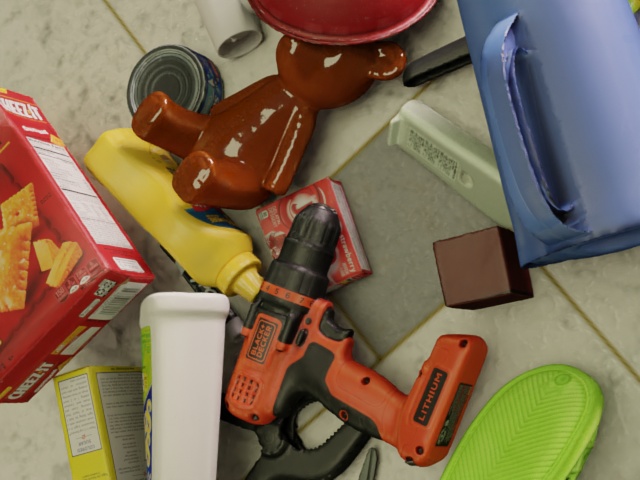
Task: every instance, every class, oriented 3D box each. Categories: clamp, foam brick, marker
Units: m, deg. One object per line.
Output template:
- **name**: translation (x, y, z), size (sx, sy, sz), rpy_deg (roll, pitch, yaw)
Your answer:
- **clamp**: translation (0.161, -0.148, 0.839), size (0.171, 0.039, 0.120), rpy_deg (-45, 80, 11)
- **clamp**: translation (-0.037, 0.176, 0.884), size (0.210, 0.036, 0.164), rpy_deg (-17, 74, 20)
- **foam brick**: translation (0.125, 0.023, 0.811), size (0.053, 0.078, 0.051), rpy_deg (-14, 80, 21)
- **marker**: translation (-0.104, 0.040, 0.941), size (0.020, 0.020, 0.121), rpy_deg (-45, 68, 13)

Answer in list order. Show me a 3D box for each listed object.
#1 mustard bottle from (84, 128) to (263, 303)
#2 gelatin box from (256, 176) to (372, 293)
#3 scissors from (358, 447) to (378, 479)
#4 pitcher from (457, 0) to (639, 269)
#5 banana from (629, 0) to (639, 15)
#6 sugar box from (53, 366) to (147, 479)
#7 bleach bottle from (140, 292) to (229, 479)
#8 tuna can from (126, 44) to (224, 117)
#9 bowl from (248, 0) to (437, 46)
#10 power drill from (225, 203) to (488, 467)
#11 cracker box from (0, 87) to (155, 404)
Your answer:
- **mustard bottle**: translation (-0.113, -0.016, 0.910), size (0.192, 0.096, 0.058), rpy_deg (45, 101, 22)
- **gelatin box**: translation (-0.006, 0.001, 0.897), size (0.073, 0.030, 0.089), rpy_deg (-24, 75, 19)
- **scissors**: translation (0.035, 0.277, 0.853), size (0.096, 0.016, 0.202), rpy_deg (29, 96, 22)
- **pitcher**: translation (0.167, -0.107, 0.743), size (0.145, 0.149, 0.243), rpy_deg (-15, 82, -4)
- **banana**: translation (0.221, -0.256, 0.813), size (0.037, 0.069, 0.198), rpy_deg (-49, 57, 60)
- **sugar box**: translation (-0.170, 0.197, 0.911), size (0.048, 0.093, 0.176), rpy_deg (-17, 77, 21)
- **bleach bottle**: translation (-0.110, 0.171, 0.848), size (0.068, 0.103, 0.251), rpy_deg (2, 80, -15)
- **tuna can**: translation (-0.132, -0.133, 0.967), size (0.086, 0.033, 0.086), rpy_deg (-3, 82, 24)
- **bowl**: translation (0.018, -0.229, 0.855), size (0.162, 0.055, 0.162), rpy_deg (-2, 51, 2)
- **power drill**: translation (0.030, 0.079, 0.826), size (0.188, 0.057, 0.184), rpy_deg (20, 91, 27)
- **cracker box**: translation (-0.261, 0.003, 0.886), size (0.164, 0.072, 0.214), rpy_deg (-43, 69, 14)
